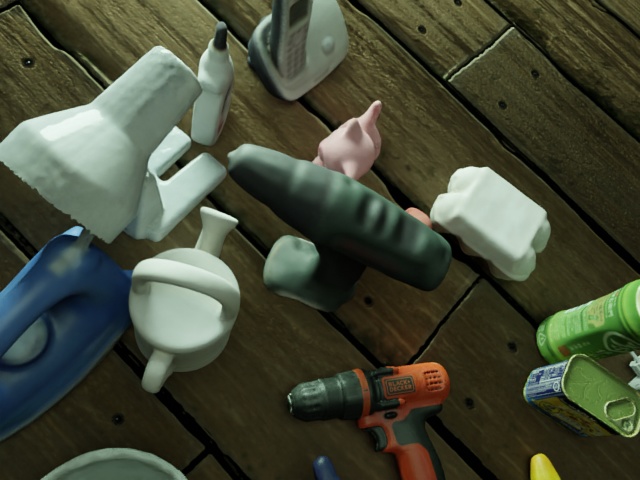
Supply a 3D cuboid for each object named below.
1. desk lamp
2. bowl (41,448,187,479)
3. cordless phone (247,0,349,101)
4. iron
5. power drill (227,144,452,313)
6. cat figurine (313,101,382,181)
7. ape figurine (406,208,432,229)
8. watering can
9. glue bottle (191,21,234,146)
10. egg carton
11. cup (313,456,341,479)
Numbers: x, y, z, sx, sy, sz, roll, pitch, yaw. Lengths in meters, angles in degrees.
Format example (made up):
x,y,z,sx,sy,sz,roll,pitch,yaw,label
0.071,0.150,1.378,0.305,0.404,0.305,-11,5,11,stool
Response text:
x,y,z,sx,sy,sz,roll,pitch,yaw,label
-0.187,-0.080,0.561,0.118,0.213,0.203,39,64,3,desk lamp
-0.183,0.271,0.500,0.168,0.074,0.167,5,68,-13,bowl
-0.014,-0.272,0.700,0.094,0.185,0.148,40,65,3,cordless phone
-0.273,0.093,0.509,0.118,0.141,0.259,35,64,1,iron
0.005,0.002,0.584,0.230,0.208,0.076,20,65,-7,power drill
0.040,-0.114,0.689,0.067,0.117,0.128,33,64,-1,cat figurine
0.106,-0.006,0.679,0.078,0.092,0.076,-25,77,-22,ape figurine
-0.126,0.052,0.536,0.101,0.194,0.173,0,69,-15,watering can
-0.118,-0.179,0.641,0.037,0.173,0.078,14,66,-9,glue bottle
0.217,-0.022,0.728,0.150,0.069,0.107,37,64,1,egg carton
0.009,0.266,0.543,0.092,0.095,0.117,-13,73,-19,cup
